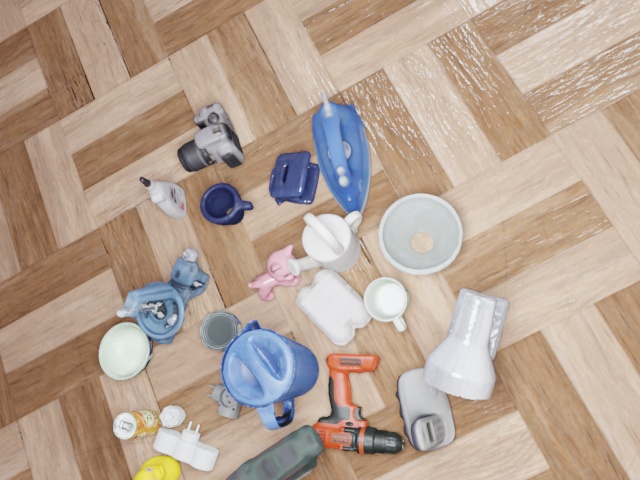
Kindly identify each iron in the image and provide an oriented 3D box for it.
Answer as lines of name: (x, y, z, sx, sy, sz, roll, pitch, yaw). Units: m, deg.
iron: (0.044, -0.179, 1.205, 0.118, 0.142, 0.258, -15, 73, 10)

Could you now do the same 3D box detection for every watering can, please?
watering can: (0.012, 0.006, 1.138, 0.100, 0.194, 0.173, 25, 83, 19)

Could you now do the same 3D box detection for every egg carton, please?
egg carton: (0.029, 0.135, 1.167, 0.150, 0.069, 0.107, 43, 89, 19)

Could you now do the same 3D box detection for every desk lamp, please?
desk lamp: (0.266, 0.177, 1.022, 0.117, 0.214, 0.203, 15, 80, 17)

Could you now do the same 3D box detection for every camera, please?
camera: (-0.263, -0.226, 1.313, 0.136, 0.101, 0.143, -24, 72, 7)

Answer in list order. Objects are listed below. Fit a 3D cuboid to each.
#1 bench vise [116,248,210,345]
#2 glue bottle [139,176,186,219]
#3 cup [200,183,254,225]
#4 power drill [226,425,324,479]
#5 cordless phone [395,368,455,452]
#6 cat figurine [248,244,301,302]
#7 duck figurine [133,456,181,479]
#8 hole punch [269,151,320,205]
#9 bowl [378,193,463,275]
bench vise: (-0.333, 0.107, 1.182, 0.121, 0.220, 0.207, 6, 78, 15)
glue bottle: (-0.350, -0.104, 1.265, 0.037, 0.173, 0.078, -16, 73, 10)
cup: (-0.191, -0.069, 1.259, 0.117, 0.095, 0.092, 3, 77, 15)
power drill: (-0.085, 0.422, 1.048, 0.229, 0.209, 0.075, -38, 70, 2)
cordless phone: (0.183, 0.304, 1.025, 0.094, 0.185, 0.147, -18, 73, 9)
cat figurine: (-0.093, 0.067, 1.188, 0.128, 0.118, 0.067, -32, 71, 4)
duck figurine: (-0.346, 0.485, 1.161, 0.104, 0.086, 0.077, -30, 71, 5)
hole punch: (-0.062, -0.135, 1.246, 0.101, 0.091, 0.109, 7, 78, 15)
bowl: (0.204, -0.005, 1.157, 0.167, 0.075, 0.167, -3, 75, 13)
